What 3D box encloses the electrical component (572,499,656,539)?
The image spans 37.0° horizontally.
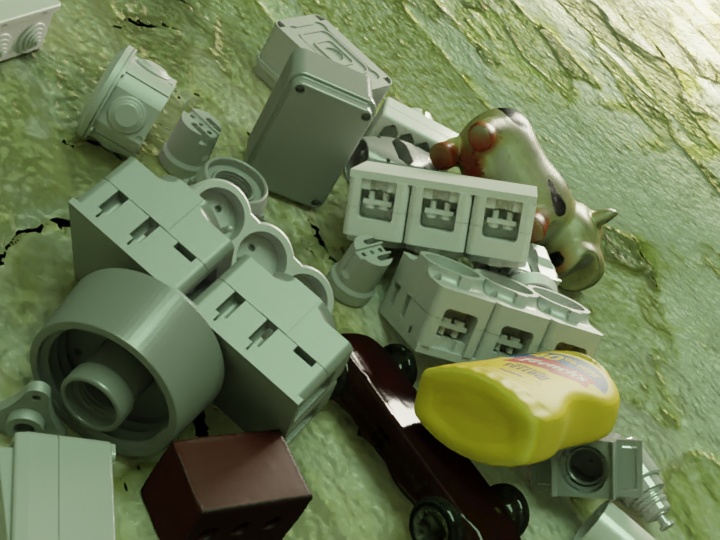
[{"bbox_3d":[0.196,0.208,0.769,0.081,0.043,0.043,40,36,9],"label":"electrical component"}]

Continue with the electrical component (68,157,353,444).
[{"bbox_3d":[-0.097,0.023,0.690,0.186,0.105,0.060,40,62,9],"label":"electrical component"}]

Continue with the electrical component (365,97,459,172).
[{"bbox_3d":[0.052,-0.134,1.053,0.083,0.047,0.075,27,36,-10],"label":"electrical component"}]

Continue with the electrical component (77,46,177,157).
[{"bbox_3d":[-0.182,-0.130,0.840,0.051,0.080,0.080,30,35,-14],"label":"electrical component"}]

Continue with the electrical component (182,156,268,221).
[{"bbox_3d":[-0.105,-0.049,0.823,0.058,0.057,0.078,-11,54,-44],"label":"electrical component"}]

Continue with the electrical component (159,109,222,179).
[{"bbox_3d":[-0.136,-0.102,0.870,0.040,0.046,0.040,21,37,-17],"label":"electrical component"}]

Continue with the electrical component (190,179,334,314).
[{"bbox_3d":[-0.087,-0.005,0.778,0.138,0.074,0.052,46,65,-19],"label":"electrical component"}]

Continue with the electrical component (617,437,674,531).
[{"bbox_3d":[0.216,0.166,0.835,0.040,0.040,0.078,-3,49,-40],"label":"electrical component"}]

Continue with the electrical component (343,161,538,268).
[{"bbox_3d":[0.068,-0.046,0.893,0.150,0.061,0.089,9,11,7],"label":"electrical component"}]

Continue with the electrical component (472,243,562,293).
[{"bbox_3d":[0.141,0.012,0.943,0.078,0.058,0.057,17,35,-22],"label":"electrical component"}]

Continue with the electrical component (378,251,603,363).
[{"bbox_3d":[0.104,0.038,0.852,0.150,0.061,0.089,17,12,-22],"label":"electrical component"}]

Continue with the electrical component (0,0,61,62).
[{"bbox_3d":[-0.307,-0.211,0.863,0.100,0.048,0.100,39,36,7],"label":"electrical component"}]

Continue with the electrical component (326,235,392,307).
[{"bbox_3d":[0.000,0.000,0.857,0.040,0.046,0.040,21,37,-17],"label":"electrical component"}]

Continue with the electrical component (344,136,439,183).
[{"bbox_3d":[0.034,-0.080,0.979,0.077,0.043,0.079,9,42,-30],"label":"electrical component"}]

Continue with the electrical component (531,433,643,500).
[{"bbox_3d":[0.171,0.143,0.800,0.081,0.042,0.064,0,0,21],"label":"electrical component"}]

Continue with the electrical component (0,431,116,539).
[{"bbox_3d":[-0.163,0.139,0.553,0.061,0.061,0.096,13,40,-27],"label":"electrical component"}]

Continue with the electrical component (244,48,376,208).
[{"bbox_3d":[-0.043,-0.117,0.903,0.078,0.113,0.057,21,35,-18],"label":"electrical component"}]

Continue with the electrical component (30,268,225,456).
[{"bbox_3d":[-0.141,0.060,0.629,0.108,0.108,0.060,34,41,1],"label":"electrical component"}]

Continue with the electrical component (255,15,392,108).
[{"bbox_3d":[-0.037,-0.187,1.038,0.113,0.057,0.078,45,37,15],"label":"electrical component"}]
